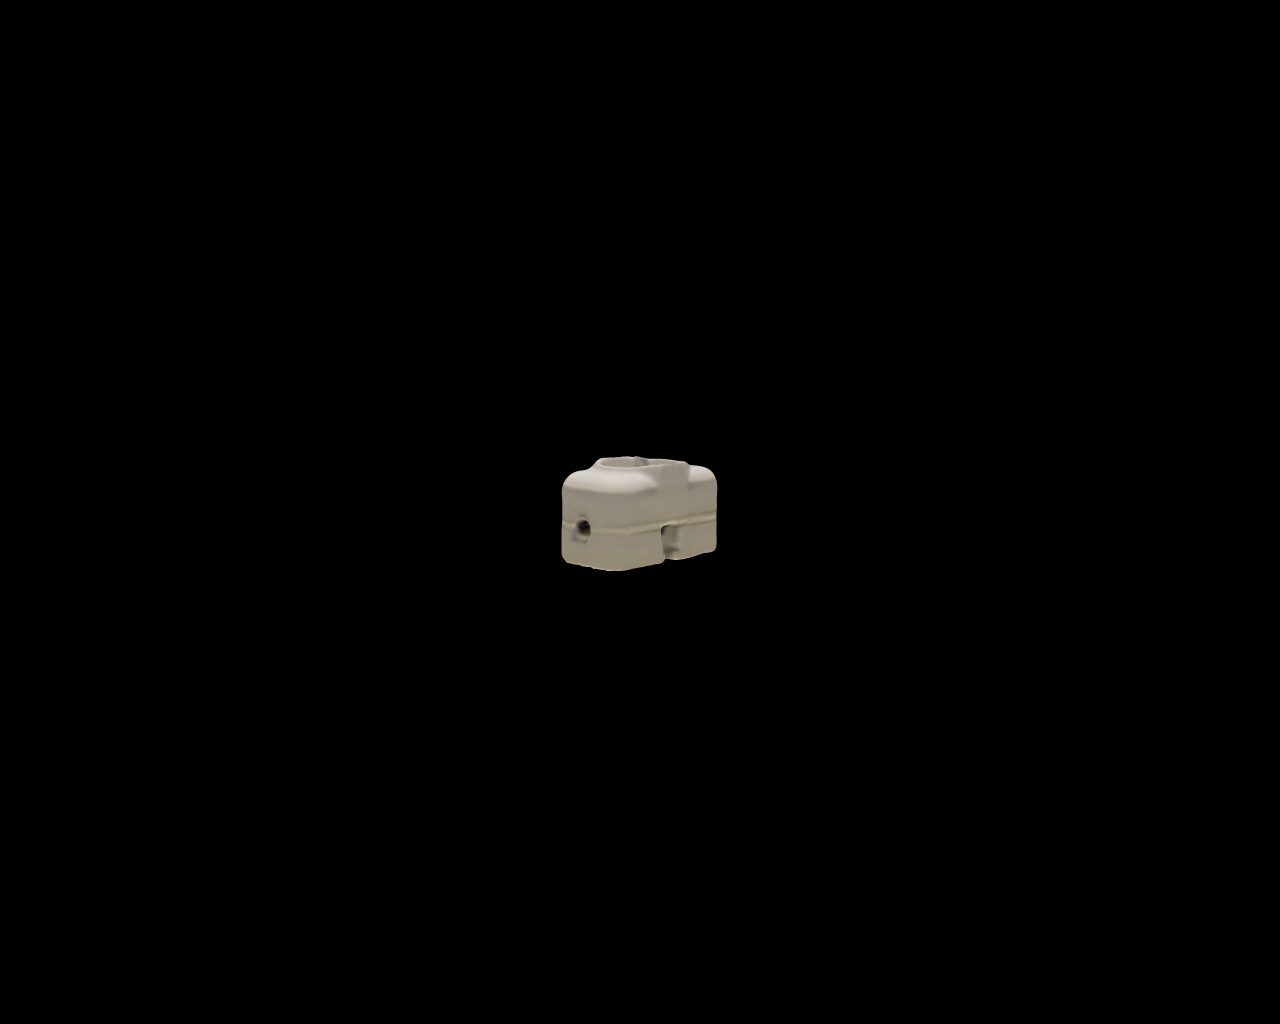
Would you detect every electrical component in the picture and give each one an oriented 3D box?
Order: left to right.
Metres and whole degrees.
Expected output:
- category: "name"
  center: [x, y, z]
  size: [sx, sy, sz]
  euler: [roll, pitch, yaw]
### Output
- category: "electrical component"
  center: [0.001, -0.003, 0.650]
  size: [0.095, 0.059, 0.054]
  euler: [-8, 12, -43]
